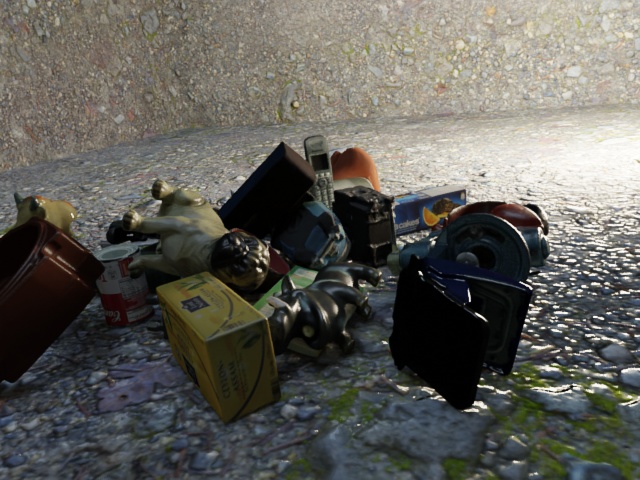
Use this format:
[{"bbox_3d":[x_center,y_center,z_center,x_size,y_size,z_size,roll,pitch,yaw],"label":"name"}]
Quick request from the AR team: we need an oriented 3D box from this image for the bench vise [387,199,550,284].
[{"bbox_3d":[0.165,0.028,0.686,0.224,0.128,0.240,6,15,30],"label":"bench vise"}]

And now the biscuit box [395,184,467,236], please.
[{"bbox_3d":[0.178,-0.053,1.010,0.203,0.062,0.059,-14,20,-19],"label":"biscuit box"}]

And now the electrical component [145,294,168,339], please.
[{"bbox_3d":[-0.180,0.095,0.689,0.094,0.063,0.021,1,7,18],"label":"electrical component"}]

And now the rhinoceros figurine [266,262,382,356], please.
[{"bbox_3d":[0.000,0.075,0.628,0.112,0.073,0.190,24,27,18],"label":"rhinoceros figurine"}]

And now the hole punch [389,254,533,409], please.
[{"bbox_3d":[0.136,0.082,0.529,0.092,0.142,0.116,-20,36,-31],"label":"hole punch"}]

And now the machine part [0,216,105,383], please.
[{"bbox_3d":[-0.384,0.070,0.667,0.201,0.087,0.201,16,63,49],"label":"machine part"}]

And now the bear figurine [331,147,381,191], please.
[{"bbox_3d":[0.037,-0.115,1.208,0.120,0.131,0.196,40,74,20],"label":"bear figurine"}]

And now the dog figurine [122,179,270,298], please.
[{"bbox_3d":[-0.142,-0.002,0.729,0.191,0.121,0.172,11,42,11],"label":"dog figurine"}]

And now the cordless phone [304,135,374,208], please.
[{"bbox_3d":[0.036,-0.122,1.074,0.147,0.184,0.089,-12,15,-13],"label":"cordless phone"}]

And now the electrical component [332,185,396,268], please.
[{"bbox_3d":[0.067,-0.026,0.887,0.058,0.114,0.134,-11,18,-26],"label":"electrical component"}]

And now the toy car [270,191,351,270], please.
[{"bbox_3d":[-0.002,-0.003,0.857,0.103,0.109,0.162,31,1,-34],"label":"toy car"}]

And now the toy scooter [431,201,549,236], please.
[{"bbox_3d":[0.263,-0.021,0.868,0.135,0.075,0.184,-14,17,-22],"label":"toy scooter"}]

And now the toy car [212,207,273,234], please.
[{"bbox_3d":[-0.149,-0.032,1.076,0.202,0.053,0.089,-4,29,-2],"label":"toy car"}]

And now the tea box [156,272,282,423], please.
[{"bbox_3d":[-0.114,0.107,0.581,0.068,0.098,0.170,-18,20,-28],"label":"tea box"}]

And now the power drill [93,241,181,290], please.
[{"bbox_3d":[-0.308,0.024,0.931,0.232,0.085,0.207,3,16,28],"label":"power drill"}]

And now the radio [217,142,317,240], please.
[{"bbox_3d":[-0.109,-0.055,0.898,0.229,0.073,0.131,-44,17,12],"label":"radio"}]

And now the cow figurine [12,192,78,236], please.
[{"bbox_3d":[-0.461,0.012,0.838,0.086,0.127,0.195,13,55,36],"label":"cow figurine"}]
